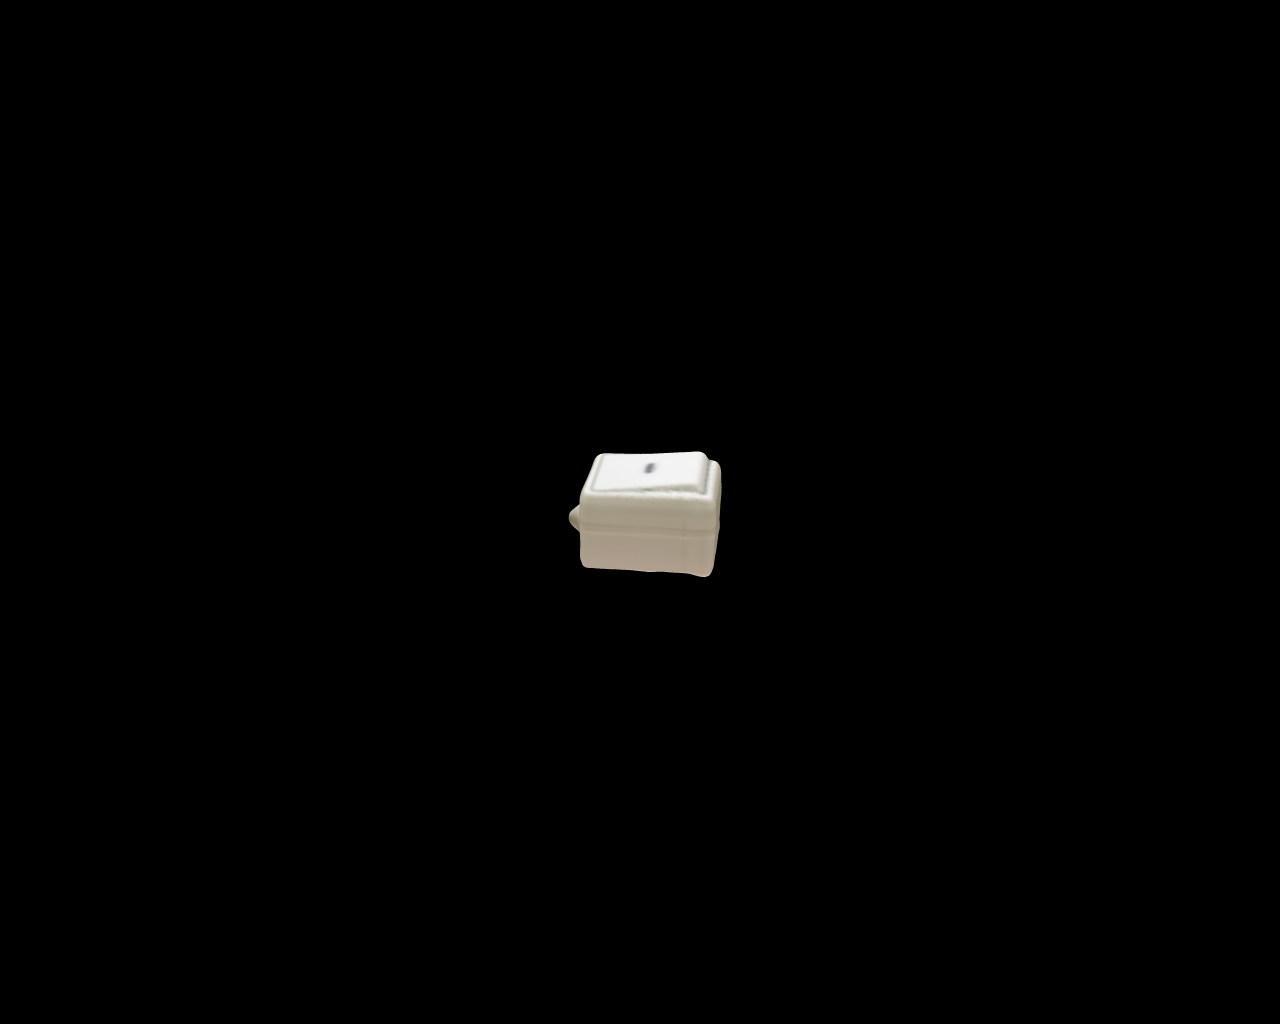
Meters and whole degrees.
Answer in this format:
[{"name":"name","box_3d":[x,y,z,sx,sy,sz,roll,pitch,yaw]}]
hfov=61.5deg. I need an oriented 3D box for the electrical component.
[{"name":"electrical component","box_3d":[0.001,-0.003,0.650,0.096,0.061,0.062,4,28,7]}]
